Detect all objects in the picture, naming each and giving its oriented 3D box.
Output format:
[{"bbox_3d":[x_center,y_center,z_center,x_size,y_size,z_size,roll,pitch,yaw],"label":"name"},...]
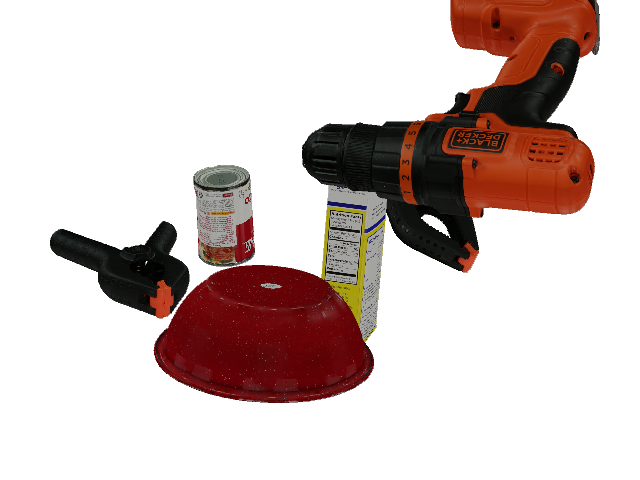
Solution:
[{"bbox_3d":[-0.113,-0.030,1.252,0.068,0.102,0.068,-1,28,1],"label":"soup can"},{"bbox_3d":[0.097,-0.095,0.697,0.185,0.187,0.057,9,-37,22],"label":"power drill"},{"bbox_3d":[0.031,0.006,0.992,0.048,0.176,0.093,5,11,14],"label":"sugar box"},{"bbox_3d":[0.091,-0.044,1.170,0.164,0.210,0.036,-15,-37,-28],"label":"clamp"},{"bbox_3d":[-0.038,0.058,0.772,0.162,0.055,0.162,5,17,-2],"label":"bowl"},{"bbox_3d":[-0.159,0.020,0.963,0.120,0.039,0.172,-16,31,-31],"label":"clamp"}]
